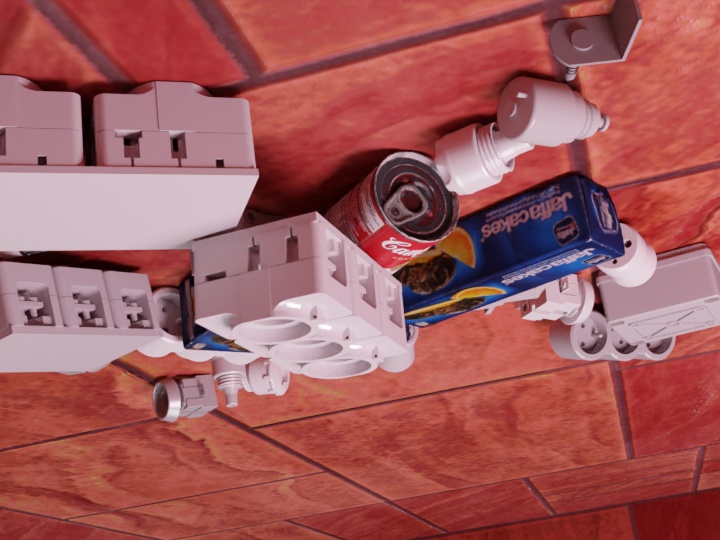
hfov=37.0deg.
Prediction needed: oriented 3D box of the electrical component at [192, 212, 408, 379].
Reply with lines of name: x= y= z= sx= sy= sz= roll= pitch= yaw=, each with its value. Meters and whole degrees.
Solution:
electrical component: x=-0.036 y=0.025 z=0.722 sx=0.089 sy=0.061 sz=0.150 roll=-13 pitch=157 yaw=19

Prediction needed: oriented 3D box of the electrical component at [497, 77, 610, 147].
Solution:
electrical component: x=0.123 y=-0.098 z=0.677 sx=0.078 sy=0.040 sz=0.040 roll=4 pitch=156 yaw=-28

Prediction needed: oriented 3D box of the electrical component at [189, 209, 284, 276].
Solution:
electrical component: x=-0.088 y=-0.015 z=0.815 sx=0.081 sy=0.042 sz=0.064 roll=11 pitch=148 yaw=-43

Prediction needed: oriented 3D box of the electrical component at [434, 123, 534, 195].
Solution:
electrical component: x=0.084 y=-0.077 z=0.711 sx=0.062 sy=0.043 sz=0.043 roll=-20 pitch=156 yaw=27

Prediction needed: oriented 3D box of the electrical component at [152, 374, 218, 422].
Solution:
electrical component: x=-0.192 y=0.139 z=1.170 sx=0.055 sy=0.048 sz=0.066 roll=-2 pitch=160 yaw=-37

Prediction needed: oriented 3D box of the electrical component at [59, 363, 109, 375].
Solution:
electrical component: x=-0.255 y=0.070 z=0.967 sx=0.055 sy=0.048 sz=0.066 roll=-10 pitch=160 yaw=27

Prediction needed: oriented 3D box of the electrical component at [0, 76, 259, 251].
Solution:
electrical component: x=-0.165 y=-0.060 z=0.641 sx=0.186 sy=0.060 sz=0.105 roll=-1 pitch=158 yaw=-18

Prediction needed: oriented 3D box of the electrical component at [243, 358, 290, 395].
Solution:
electrical component: x=-0.107 y=0.110 z=1.127 sx=0.062 sy=0.048 sz=0.048 roll=-8 pitch=160 yaw=18

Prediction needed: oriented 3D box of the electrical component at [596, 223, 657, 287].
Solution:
electrical component: x=0.227 y=-0.013 z=0.928 sx=0.045 sy=0.045 sz=0.055 roll=-18 pitch=157 yaw=25

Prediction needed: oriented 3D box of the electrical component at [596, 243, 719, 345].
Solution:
electrical component: x=0.297 y=0.026 z=1.041 sx=0.109 sy=0.056 sz=0.109 roll=-16 pitch=158 yaw=22

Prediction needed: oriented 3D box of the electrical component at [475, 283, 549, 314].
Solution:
electrical component: x=0.129 y=0.005 z=0.943 sx=0.064 sy=0.042 sz=0.081 roll=-8 pitch=161 yaw=-10

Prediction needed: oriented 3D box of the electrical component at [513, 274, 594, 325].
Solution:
electrical component: x=0.186 y=0.025 z=1.013 sx=0.055 sy=0.048 sz=0.066 roll=10 pitch=154 yaw=-22

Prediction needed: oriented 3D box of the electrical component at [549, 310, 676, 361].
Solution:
electrical component: x=0.259 y=0.069 z=1.145 sx=0.138 sy=0.052 sz=0.074 roll=2 pitch=177 yaw=-26

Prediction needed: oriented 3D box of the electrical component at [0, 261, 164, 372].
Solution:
electrical component: x=-0.239 y=0.035 z=0.823 sx=0.089 sy=0.061 sz=0.150 roll=-24 pitch=164 yaw=29

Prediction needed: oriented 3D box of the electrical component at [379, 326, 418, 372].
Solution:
electrical component: x=0.038 y=0.071 z=1.085 sx=0.044 sy=0.044 sz=0.065 roll=-5 pitch=154 yaw=-8

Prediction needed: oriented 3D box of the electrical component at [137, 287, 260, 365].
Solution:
electrical component: x=-0.147 y=0.057 z=0.961 sx=0.138 sy=0.052 sz=0.074 roll=10 pitch=153 yaw=-39

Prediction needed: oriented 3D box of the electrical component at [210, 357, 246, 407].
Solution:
electrical component: x=-0.132 y=0.107 z=1.085 sx=0.035 sy=0.061 sz=0.035 roll=-7 pitch=159 yaw=-3
